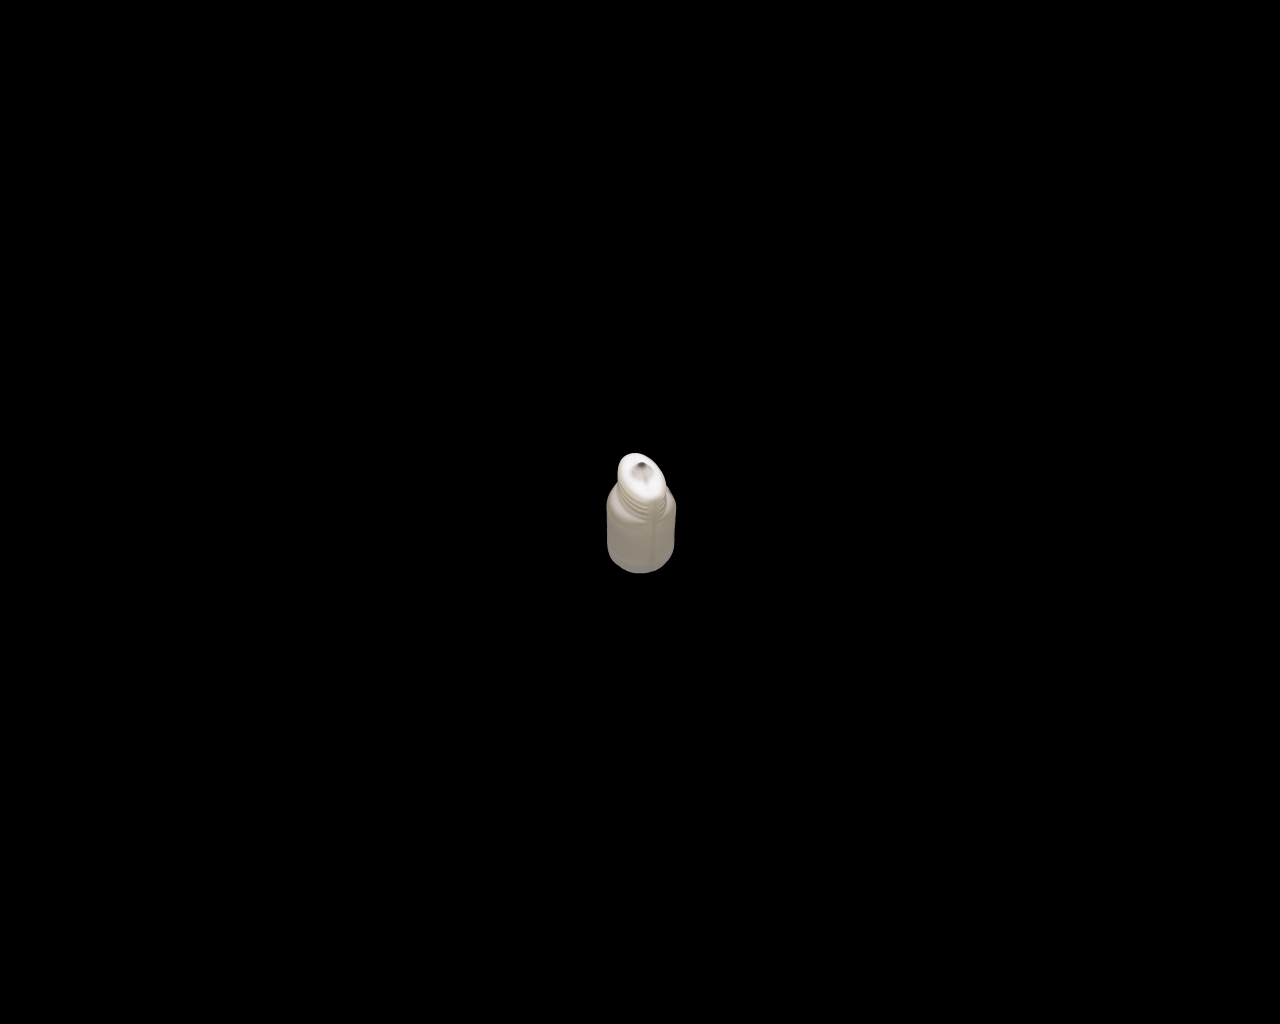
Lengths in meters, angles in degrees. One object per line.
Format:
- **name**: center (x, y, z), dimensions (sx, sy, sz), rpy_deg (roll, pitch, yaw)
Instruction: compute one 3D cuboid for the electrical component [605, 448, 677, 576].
- **electrical component**: center (0.001, -0.003, 0.650), dimensions (0.043, 0.043, 0.080), rpy_deg (0, -41, 0)
